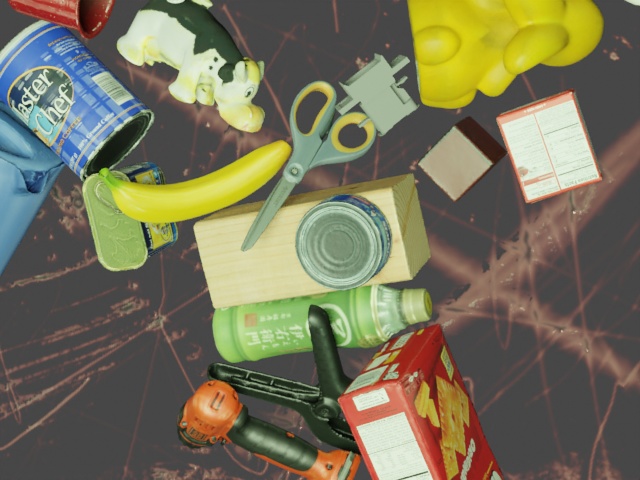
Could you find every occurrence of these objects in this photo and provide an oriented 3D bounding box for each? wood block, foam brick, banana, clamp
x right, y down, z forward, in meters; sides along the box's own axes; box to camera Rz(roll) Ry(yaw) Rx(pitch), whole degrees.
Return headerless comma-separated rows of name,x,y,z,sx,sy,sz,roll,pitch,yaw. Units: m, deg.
wood block,-0.007,0.001,1.055,0.206,0.090,0.090,-10,100,20
foam brick,0.133,-0.077,0.997,0.053,0.078,0.051,46,113,5
banana,-0.121,-0.053,1.063,0.070,0.197,0.037,103,146,-47
clamp,0.010,0.153,1.073,0.210,0.036,0.165,36,131,-16

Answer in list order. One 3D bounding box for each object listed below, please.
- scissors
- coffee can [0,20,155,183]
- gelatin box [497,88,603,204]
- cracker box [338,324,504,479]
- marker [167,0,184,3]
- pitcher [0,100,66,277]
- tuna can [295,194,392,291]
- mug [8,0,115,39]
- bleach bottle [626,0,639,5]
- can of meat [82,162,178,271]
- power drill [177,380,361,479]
scissors,-0.005,-0.063,1.013,0.096,0.201,0.016,18,153,-6
coffee can,-0.255,-0.143,1.095,0.140,0.102,0.103,44,112,3
gelatin box,0.214,-0.087,0.993,0.073,0.030,0.089,-18,98,20
cracker box,0.111,0.208,1.027,0.072,0.164,0.214,-22,95,23
marker,-0.146,-0.289,1.043,0.020,0.020,0.121,-15,71,21
pitcher,-0.382,-0.035,1.160,0.145,0.149,0.243,30,115,-9
tuna can,0.021,0.002,0.978,0.086,0.033,0.086,4,103,17
mug,-0.249,-0.263,1.048,0.081,0.093,0.117,17,67,8
bleach bottle,0.186,-0.287,0.870,0.250,0.068,0.103,21,119,-21
can of meat,-0.195,-0.028,1.113,0.057,0.083,0.102,-8,100,20
power drill,-0.061,0.218,1.113,0.187,0.185,0.057,27,67,-3
